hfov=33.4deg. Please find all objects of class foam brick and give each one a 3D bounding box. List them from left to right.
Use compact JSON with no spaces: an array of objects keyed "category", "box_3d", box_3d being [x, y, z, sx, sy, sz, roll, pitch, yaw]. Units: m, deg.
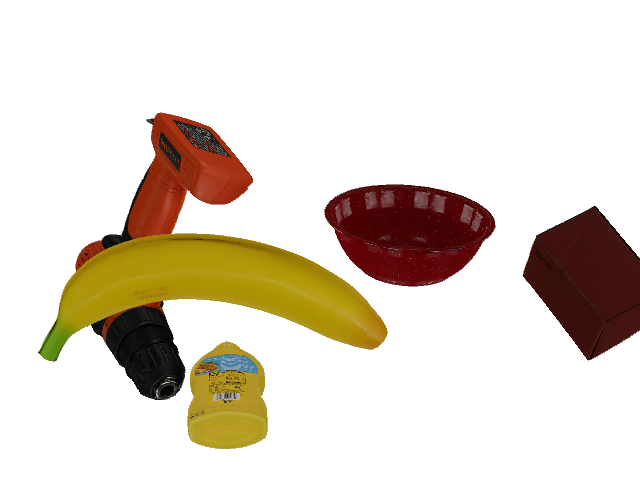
[{"category":"foam brick","box_3d":[0.181,0.028,0.710,0.051,0.078,0.053,-24,-29,-16]}]

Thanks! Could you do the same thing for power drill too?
[{"category":"power drill","box_3d":[-0.125,0.008,0.846,0.057,0.188,0.185,14,25,-40]}]

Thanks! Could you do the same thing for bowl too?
[{"category":"bowl","box_3d":[0.083,0.000,1.019,0.162,0.055,0.162,2,24,-1]}]

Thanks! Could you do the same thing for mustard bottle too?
[{"category":"mustard bottle","box_3d":[-0.118,0.186,1.356,0.096,0.058,0.191,-3,27,-3]}]

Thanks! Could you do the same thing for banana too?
[{"category":"banana","box_3d":[-0.060,0.029,0.605,0.197,0.070,0.037,-1,20,-4]}]
